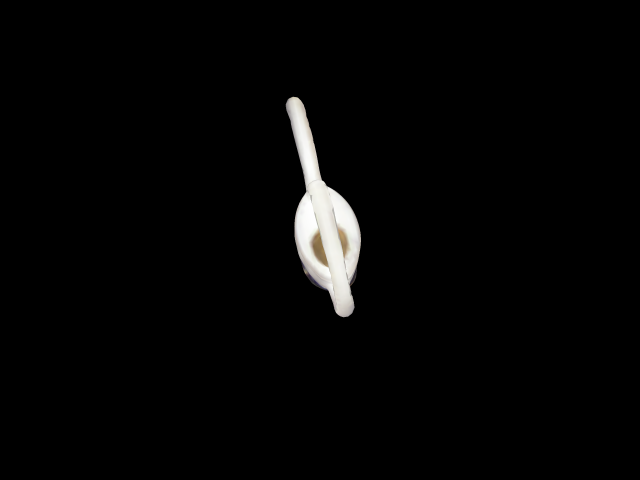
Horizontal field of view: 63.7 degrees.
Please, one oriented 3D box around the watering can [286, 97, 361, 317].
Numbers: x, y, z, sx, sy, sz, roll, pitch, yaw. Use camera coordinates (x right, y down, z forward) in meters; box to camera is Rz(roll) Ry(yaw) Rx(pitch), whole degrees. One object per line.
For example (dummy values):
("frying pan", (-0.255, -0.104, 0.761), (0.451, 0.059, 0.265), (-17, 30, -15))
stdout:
("watering can", (0.003, -0.043, 0.850), (0.104, 0.352, 0.221), (-13, -15, -3))
